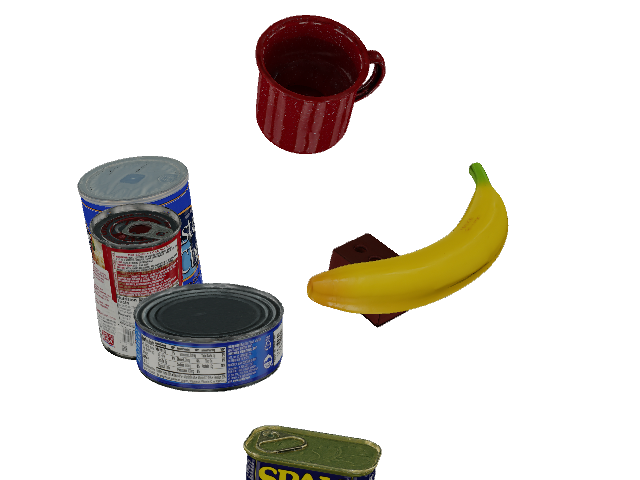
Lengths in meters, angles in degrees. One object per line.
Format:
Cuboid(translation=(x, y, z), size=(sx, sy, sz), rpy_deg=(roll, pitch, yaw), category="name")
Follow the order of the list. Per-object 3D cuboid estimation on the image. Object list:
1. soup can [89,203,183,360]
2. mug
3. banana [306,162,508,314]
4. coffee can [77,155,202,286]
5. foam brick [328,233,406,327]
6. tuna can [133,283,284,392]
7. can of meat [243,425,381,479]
Cuboid(translation=(-0.138, 0.032, 0.815), size=(0.068, 0.102, 0.068), rpy_deg=(1, 28, -1), category="soup can")
Cuboid(translation=(0.000, -0.130, 0.896), size=(0.117, 0.093, 0.081), rpy_deg=(-18, -28, -19), category="mug")
Cuboid(translation=(0.077, 0.011, 0.752), size=(0.070, 0.037, 0.197), rpy_deg=(36, 47, 25), category="banana")
Cuboid(translation=(-0.169, 0.003, 1.020), size=(0.103, 0.140, 0.103), rpy_deg=(-4, 27, 2), category="coffee can")
Cuboid(translation=(0.052, 0.039, 1.066), size=(0.052, 0.051, 0.078), rpy_deg=(-25, 47, -35), category="foam brick")
Cuboid(translation=(-0.064, 0.055, 0.614), size=(0.086, 0.034, 0.086), rpy_deg=(0, 18, 0), category="tuna can")
Cuboid(translation=(-0.009, 0.195, 0.811), size=(0.102, 0.084, 0.057), rpy_deg=(7, 14, 11), category="can of meat")
